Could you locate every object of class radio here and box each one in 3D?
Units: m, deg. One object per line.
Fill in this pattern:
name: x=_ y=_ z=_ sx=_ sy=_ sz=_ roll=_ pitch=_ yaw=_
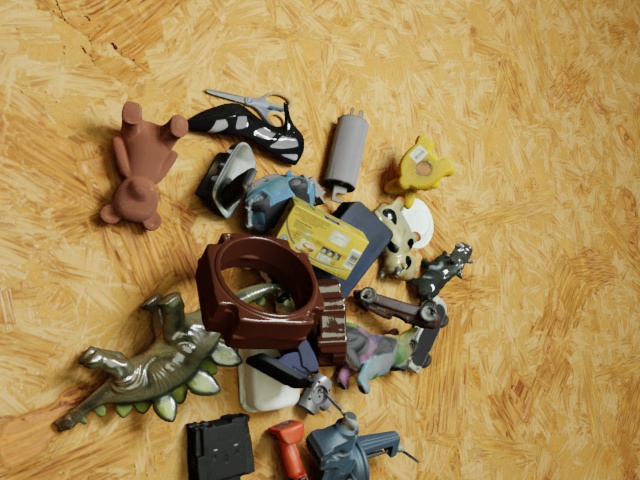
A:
radio: x=0.042 y=0.030 z=1.172 sx=0.131 sy=0.073 sz=0.229 roll=45 pitch=73 yaw=-18

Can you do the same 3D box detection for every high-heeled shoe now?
high-heeled shoe: x=-0.153 y=-0.209 z=1.128 sx=0.249 sy=0.086 sz=0.145 roll=-12 pitch=122 yaw=-16

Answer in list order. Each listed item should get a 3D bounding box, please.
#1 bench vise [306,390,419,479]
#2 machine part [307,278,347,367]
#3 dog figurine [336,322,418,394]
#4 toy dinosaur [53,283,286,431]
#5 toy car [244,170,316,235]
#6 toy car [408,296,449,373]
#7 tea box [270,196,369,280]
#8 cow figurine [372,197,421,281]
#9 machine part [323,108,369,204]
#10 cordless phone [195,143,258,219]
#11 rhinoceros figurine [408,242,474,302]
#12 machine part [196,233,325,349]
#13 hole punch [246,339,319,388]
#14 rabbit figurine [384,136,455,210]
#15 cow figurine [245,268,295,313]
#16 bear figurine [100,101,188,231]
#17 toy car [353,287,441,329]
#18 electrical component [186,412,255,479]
bench vise: x=0.079 y=0.430 z=1.107 sx=0.240 sy=0.129 sz=0.223 roll=0 pitch=106 yaw=-31
machine part: x=0.007 y=0.157 z=1.038 sx=0.056 sy=0.179 sz=0.179 roll=-1 pitch=83 yaw=-11
dog figurine: x=0.119 y=0.232 z=1.200 sx=0.219 sy=0.108 sz=0.191 roll=-31 pitch=97 yaw=-37
toy dinosaur: x=-0.245 y=0.187 z=0.956 sx=0.471 sy=0.105 sz=0.198 roll=-38 pitch=110 yaw=-18
toy car: x=-0.096 y=-0.084 z=1.110 sx=0.162 sy=0.103 sz=0.109 roll=-22 pitch=139 yaw=-25
toy car: x=0.256 y=0.229 z=1.319 sx=0.073 sy=0.056 sz=0.202 roll=45 pitch=62 yaw=-27
tea box: x=-0.002 y=-0.003 z=1.062 sx=0.169 sy=0.068 sz=0.098 roll=28 pitch=103 yaw=-15
cow figurine: x=0.179 y=0.009 z=1.285 sx=0.127 sy=0.086 sz=0.194 roll=-32 pitch=103 yaw=-39
machine part: x=0.060 y=-0.199 z=1.243 sx=0.079 sy=0.079 sz=0.243 roll=23 pitch=72 yaw=-29
cordless phone: x=-0.153 y=-0.129 z=1.027 sx=0.088 sy=0.184 sz=0.146 roll=33 pitch=66 yaw=-20
rhinoceros figurine: x=0.305 y=0.075 z=1.342 sx=0.190 sy=0.112 sz=0.073 roll=-40 pitch=103 yaw=-23
machine part: x=-0.104 y=0.084 z=0.931 sx=0.201 sy=0.087 sz=0.201 roll=6 pitch=43 yaw=-27
hole punch: x=-0.060 y=0.215 z=0.997 sx=0.116 sy=0.142 sz=0.092 roll=36 pitch=60 yaw=-10
rabbit figurine: x=0.244 y=-0.155 z=1.322 sx=0.122 sy=0.173 sz=0.162 roll=38 pitch=97 yaw=5
cow figurine: x=-0.080 y=0.082 z=1.094 sx=0.068 sy=0.098 sz=0.167 roll=-38 pitch=104 yaw=-38
bear figurine: x=-0.317 y=-0.123 z=0.955 sx=0.120 sy=0.132 sz=0.196 roll=15 pitch=69 yaw=-25
toy car: x=0.169 y=0.156 z=1.205 sx=0.202 sy=0.089 sz=0.053 roll=16 pitch=75 yaw=6
electrical component: x=-0.184 y=0.399 z=0.999 sx=0.115 sy=0.058 sz=0.134 roll=-4 pitch=84 yaw=-32
